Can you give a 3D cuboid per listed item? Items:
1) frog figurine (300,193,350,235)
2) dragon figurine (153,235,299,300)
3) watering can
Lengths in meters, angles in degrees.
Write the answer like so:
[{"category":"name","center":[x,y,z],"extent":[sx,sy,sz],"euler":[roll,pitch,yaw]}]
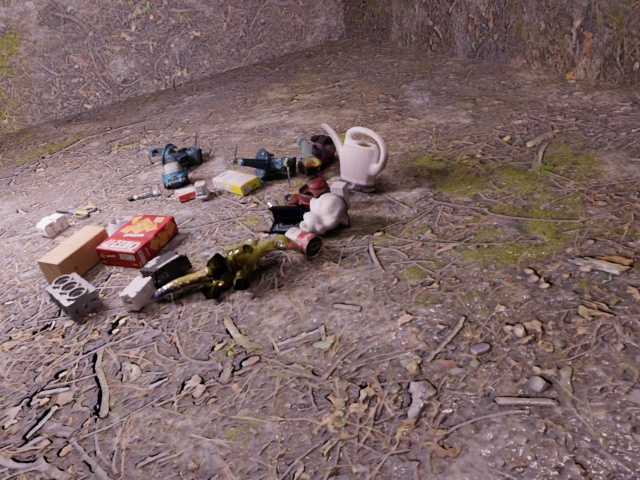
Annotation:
[{"category":"frog figurine","center":[0.005,-0.081,1.617],"extent":[0.160,0.120,0.140],"euler":[-13,49,-28]},{"category":"dragon figurine","center":[-0.264,0.065,1.499],"extent":[0.409,0.121,0.246],"euler":[-15,13,10]},{"category":"watering can","center":[0.114,-0.298,1.842],"extent":[0.104,0.221,0.351],"euler":[-8,23,-37]}]
